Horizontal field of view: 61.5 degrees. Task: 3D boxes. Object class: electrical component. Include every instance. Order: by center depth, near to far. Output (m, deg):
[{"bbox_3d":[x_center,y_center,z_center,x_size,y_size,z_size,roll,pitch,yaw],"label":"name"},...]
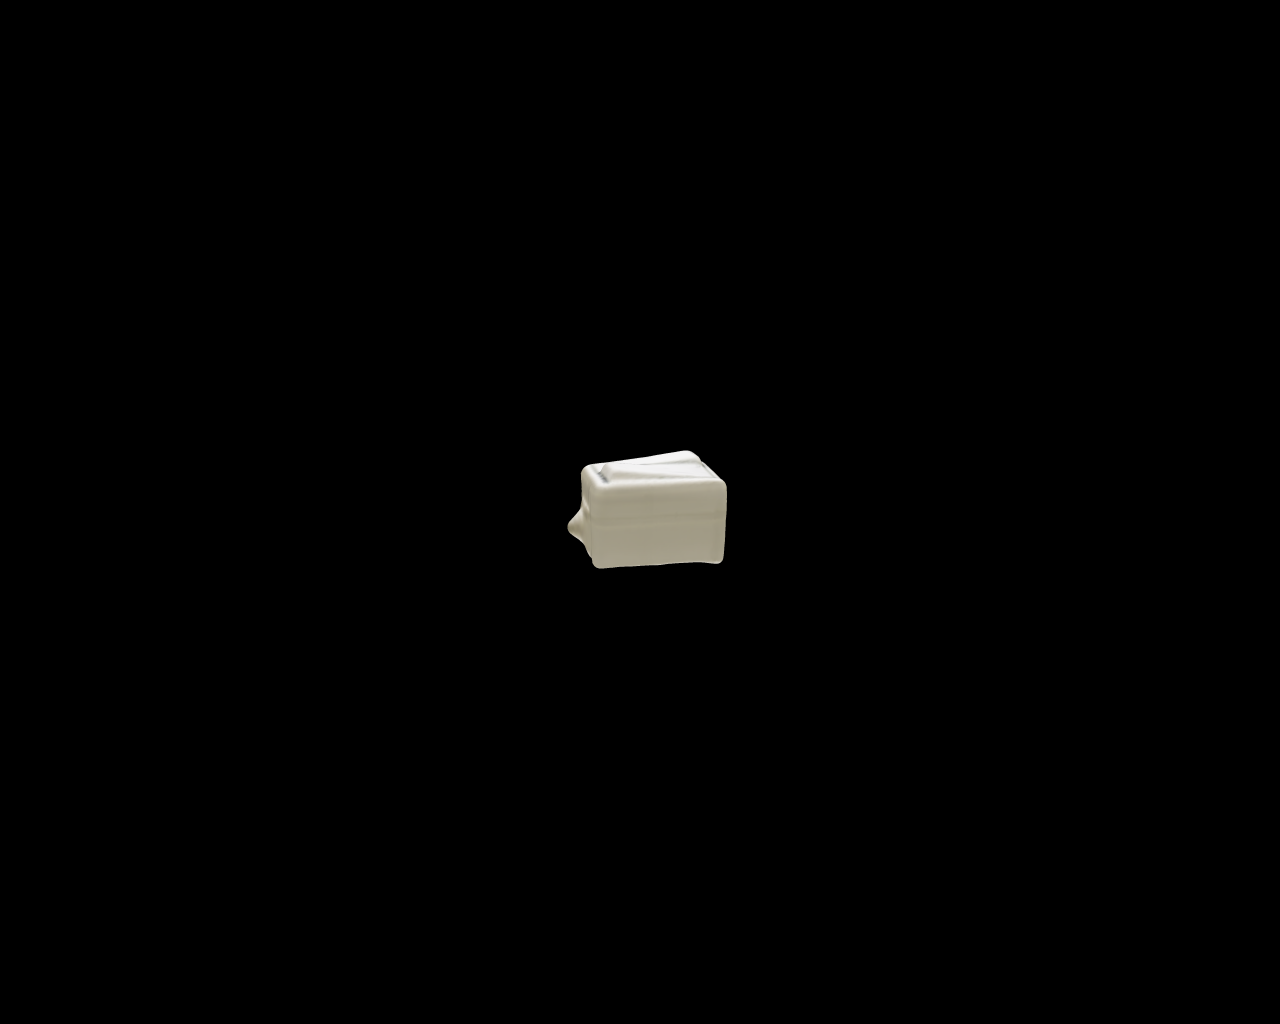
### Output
[{"bbox_3d":[0.001,-0.003,0.650,0.096,0.061,0.062,-3,16,-9],"label":"electrical component"}]
